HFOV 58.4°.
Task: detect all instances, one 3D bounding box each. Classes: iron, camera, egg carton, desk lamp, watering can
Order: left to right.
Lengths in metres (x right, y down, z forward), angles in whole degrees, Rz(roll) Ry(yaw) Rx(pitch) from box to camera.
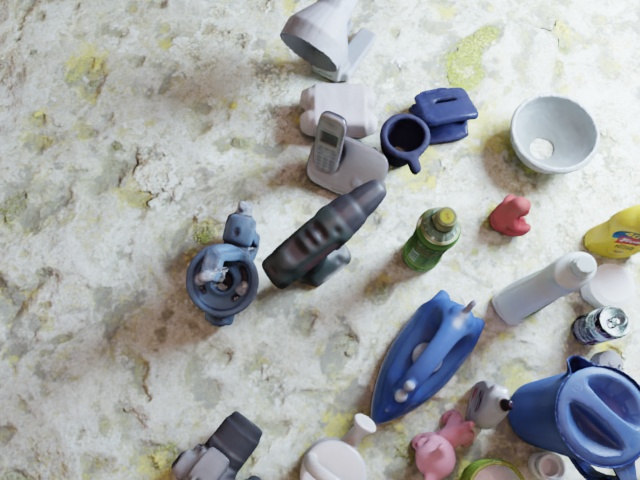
[{"bbox_3d":[-0.143,0.354,0.904,0.143,0.101,0.137,36,76,9],"label":"camera"},{"bbox_3d":[0.022,-0.390,1.070,0.118,0.213,0.203,30,75,8],"label":"desk lamp"},{"bbox_3d":[0.022,0.345,0.862,0.101,0.194,0.173,12,74,3],"label":"watering can"},{"bbox_3d":[0.036,-0.246,1.102,0.150,0.069,0.107,-1,73,-1],"label":"egg carton"},{"bbox_3d":[0.171,0.199,0.936,0.118,0.141,0.258,37,76,10],"label":"iron"}]

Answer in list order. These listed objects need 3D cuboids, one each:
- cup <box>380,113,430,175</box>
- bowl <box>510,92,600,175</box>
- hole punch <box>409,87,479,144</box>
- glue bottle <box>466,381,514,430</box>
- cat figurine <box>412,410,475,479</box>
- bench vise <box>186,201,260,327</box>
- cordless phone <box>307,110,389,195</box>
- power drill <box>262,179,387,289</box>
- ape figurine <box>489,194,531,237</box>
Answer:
[{"bbox_3d":[0.157,-0.164,1.067,0.092,0.095,0.117,-17,74,-6],"label":"cup"},{"bbox_3d":[0.435,-0.191,1.092,0.167,0.075,0.167,0,73,-1],"label":"bowl"},{"bbox_3d":[0.235,-0.249,1.096,0.108,0.091,0.101,-11,74,-4],"label":"hole punch"},{"bbox_3d":[0.273,0.260,0.903,0.037,0.173,0.078,16,74,4],"label":"glue bottle"},{"bbox_3d":[0.197,0.330,0.910,0.128,0.118,0.067,-37,77,-11],"label":"cat figurine"},{"bbox_3d":[-0.164,0.026,0.939,0.121,0.220,0.207,-4,74,-2],"label":"bench vise"},{"bbox_3d":[0.052,-0.151,1.014,0.147,0.185,0.094,21,74,5],"label":"cordless phone"},{"bbox_3d":[0.009,0.003,0.955,0.230,0.208,0.075,-38,77,-11],"label":"power drill"},{"bbox_3d":[0.353,-0.050,1.039,0.076,0.092,0.078,-1,73,-1],"label":"ape figurine"}]
